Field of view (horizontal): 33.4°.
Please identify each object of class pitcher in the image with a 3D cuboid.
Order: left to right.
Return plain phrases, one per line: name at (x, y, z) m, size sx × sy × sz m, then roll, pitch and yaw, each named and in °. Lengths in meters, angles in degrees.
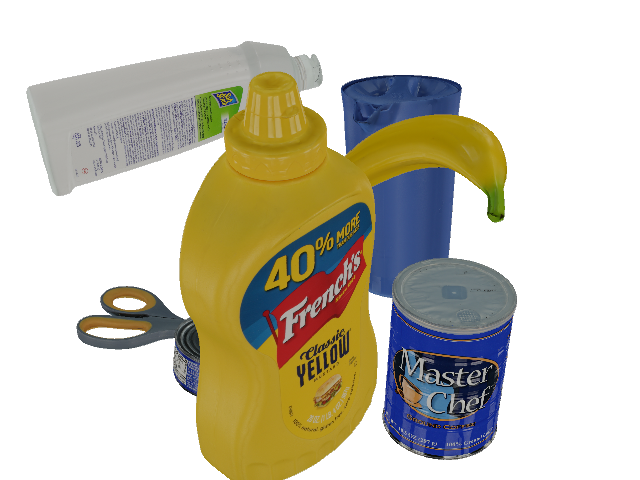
pitcher at (0.099, -0.066, 1.225) m, size 0.149 × 0.243 × 0.145 m, roll -5°, pitch 22°, yaw -9°

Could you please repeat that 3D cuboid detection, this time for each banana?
banana at (0.070, -0.058, 0.762) m, size 0.037 × 0.069 × 0.198 m, roll 37°, pitch -13°, yaw -29°

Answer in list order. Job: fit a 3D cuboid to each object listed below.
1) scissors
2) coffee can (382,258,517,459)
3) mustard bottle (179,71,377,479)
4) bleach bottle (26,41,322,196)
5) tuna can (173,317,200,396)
scissors at (-0.126, 0.074, 1.007) m, size 0.201 × 0.016 × 0.096 m, roll -1°, pitch 33°, yaw -8°
coffee can at (0.108, 0.101, 0.913) m, size 0.103 × 0.140 × 0.103 m, roll 1°, pitch 32°, yaw -1°
mustard bottle at (-0.016, 0.015, 0.465) m, size 0.096 × 0.192 × 0.058 m, roll -31°, pitch 46°, yaw -33°
bleach bottle at (-0.121, -0.116, 0.931) m, size 0.250 × 0.068 × 0.103 m, roll -15°, pitch -31°, yaw -14°
tuna can at (-0.068, 0.088, 0.805) m, size 0.086 × 0.034 × 0.086 m, roll 6°, pitch 23°, yaw -3°
